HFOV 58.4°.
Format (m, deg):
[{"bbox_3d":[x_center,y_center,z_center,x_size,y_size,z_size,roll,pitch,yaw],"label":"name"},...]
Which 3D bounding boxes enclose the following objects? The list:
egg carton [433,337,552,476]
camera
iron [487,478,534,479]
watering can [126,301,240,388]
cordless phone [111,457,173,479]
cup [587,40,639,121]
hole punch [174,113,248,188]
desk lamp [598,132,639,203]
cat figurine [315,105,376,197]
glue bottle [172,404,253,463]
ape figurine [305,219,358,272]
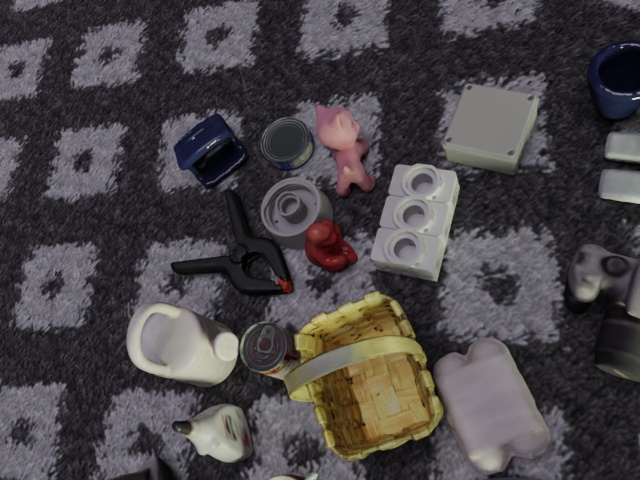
[{"bbox_3d":[0.206,0.203,0.705,0.107,0.069,0.150,-26,64,8],"label":"egg carton"},{"bbox_3d":[0.358,0.087,0.677,0.142,0.101,0.137,18,77,24],"label":"camera"},{"bbox_3d":[0.209,0.318,0.619,0.258,0.142,0.118,-17,66,13],"label":"iron"},{"bbox_3d":[-0.193,0.142,0.798,0.172,0.194,0.101,-20,65,12],"label":"watering can"},{"bbox_3d":[-0.280,0.361,0.750,0.094,0.185,0.147,39,86,27],"label":"cordless phone"},{"bbox_3d":[0.416,-0.197,0.768,0.092,0.095,0.117,-46,63,-2],"label":"cup"},{"bbox_3d":[-0.196,-0.160,0.971,0.108,0.091,0.101,-38,63,3],"label":"hole punch"},{"bbox_3d":[0.446,-0.115,0.659,0.202,0.214,0.118,9,73,22],"label":"desk lamp"},{"bbox_3d":[0.033,-0.145,0.869,0.067,0.118,0.127,-16,66,14],"label":"cat figurine"},{"bbox_3d":[-0.143,0.251,0.751,0.037,0.173,0.078,-29,63,7],"label":"glue bottle"},{"bbox_3d":[0.008,0.003,0.837,0.076,0.092,0.078,-3,69,19],"label":"ape figurine"}]
